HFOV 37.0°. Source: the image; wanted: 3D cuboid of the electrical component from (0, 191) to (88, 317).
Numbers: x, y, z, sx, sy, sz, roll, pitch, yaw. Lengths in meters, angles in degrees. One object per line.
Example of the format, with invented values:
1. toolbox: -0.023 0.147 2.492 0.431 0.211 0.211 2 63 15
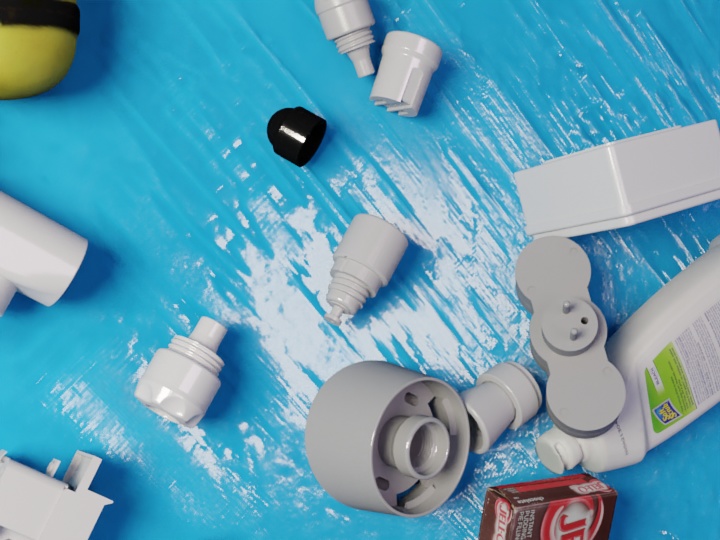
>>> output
1. electrical component: -0.200 -0.001 0.579 0.077 0.044 0.079 32 72 -24

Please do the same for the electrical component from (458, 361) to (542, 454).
1. electrical component: 0.091 0.093 0.738 0.055 0.045 0.045 -30 102 -28

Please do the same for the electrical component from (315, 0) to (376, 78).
1. electrical component: -0.006 -0.157 0.704 0.035 0.035 0.061 -26 102 -28

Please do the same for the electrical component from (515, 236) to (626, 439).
1. electrical component: 0.141 0.041 0.729 0.052 0.073 0.138 -14 71 5

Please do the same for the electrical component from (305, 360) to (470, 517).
1. electrical component: 0.022 0.111 0.701 0.099 0.064 0.099 -3 95 -42

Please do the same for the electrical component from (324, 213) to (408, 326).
1. electrical component: 0.000 0.000 0.695 0.040 0.040 0.078 36 71 -23

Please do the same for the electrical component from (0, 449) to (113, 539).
1. electrical component: -0.177 0.132 0.586 0.064 0.042 0.081 31 72 -23

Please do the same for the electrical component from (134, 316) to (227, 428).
1. electrical component: -0.101 0.058 0.633 0.043 0.043 0.062 36 69 -23

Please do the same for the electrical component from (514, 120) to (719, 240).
1. electrical component: 0.186 -0.062 0.764 0.109 0.109 0.056 -16 92 -29

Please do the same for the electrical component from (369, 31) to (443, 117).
1. electrical component: 0.030 -0.131 0.720 0.040 0.040 0.046 22 83 -27
